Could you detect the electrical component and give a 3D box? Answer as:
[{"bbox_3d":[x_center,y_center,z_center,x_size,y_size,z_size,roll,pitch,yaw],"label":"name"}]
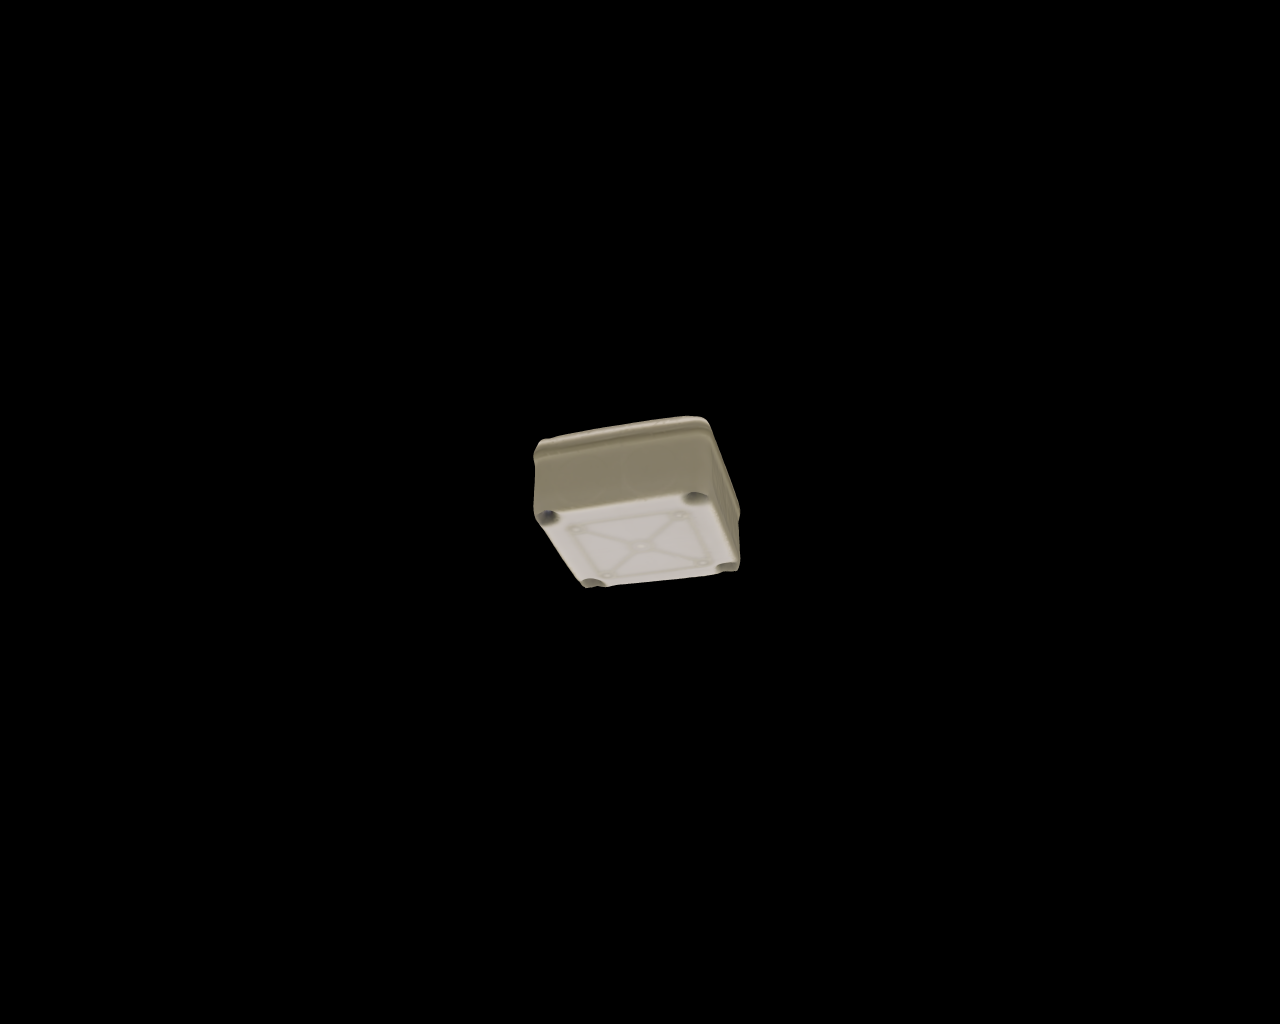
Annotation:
[{"bbox_3d":[0.001,-0.003,0.650,0.109,0.056,0.108,-8,-31,13],"label":"electrical component"}]
